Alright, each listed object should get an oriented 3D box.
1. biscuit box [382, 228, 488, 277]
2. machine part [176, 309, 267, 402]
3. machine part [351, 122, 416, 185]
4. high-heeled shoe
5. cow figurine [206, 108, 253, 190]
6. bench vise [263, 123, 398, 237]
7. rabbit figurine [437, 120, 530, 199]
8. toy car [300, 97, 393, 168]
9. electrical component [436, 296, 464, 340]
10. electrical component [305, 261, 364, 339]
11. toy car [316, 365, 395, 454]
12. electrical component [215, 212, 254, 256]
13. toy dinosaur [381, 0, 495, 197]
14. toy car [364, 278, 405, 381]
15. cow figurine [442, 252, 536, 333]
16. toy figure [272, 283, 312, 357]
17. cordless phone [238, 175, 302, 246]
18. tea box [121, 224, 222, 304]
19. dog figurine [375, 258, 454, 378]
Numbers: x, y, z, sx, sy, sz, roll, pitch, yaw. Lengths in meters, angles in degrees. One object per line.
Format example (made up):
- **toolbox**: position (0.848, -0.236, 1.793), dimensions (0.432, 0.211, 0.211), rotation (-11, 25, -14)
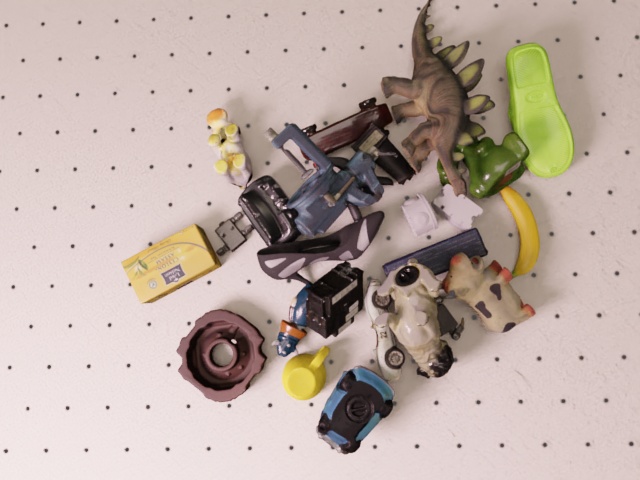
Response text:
- **biscuit box**: position (0.230, 0.041, 1.076), dimensions (0.203, 0.059, 0.063), rotation (-21, 84, 0)
- **machine part**: position (-0.194, 0.228, 1.074), dimensions (0.179, 0.056, 0.179), rotation (0, 82, 2)
- **machine part**: position (0.135, -0.169, 1.094), dimensions (0.139, 0.039, 0.084), rotation (39, 91, -8)
- **high-heeled shoe**: position (-0.002, -0.003, 1.052), dimensions (0.248, 0.086, 0.145), rotation (-44, 119, 13)
- **cow figurine**: position (-0.184, -0.190, 1.111), dimensions (0.068, 0.098, 0.167), rotation (-21, 65, 6)
- **bench vise**: position (0.002, -0.134, 1.011), dimensions (0.223, 0.129, 0.240), rotation (-45, 103, 1)
- **rabbit figurine**: position (0.308, -0.169, 1.088), dimensions (0.159, 0.121, 0.170), rotation (-40, 65, 4)
- **toy car**: position (0.052, -0.223, 1.116), dimensions (0.202, 0.053, 0.089), rotation (-26, 99, -2)
- **electrical component**: position (0.239, 0.157, 1.070), dimensions (0.078, 0.045, 0.102), rotation (-29, 83, -3)
- **electrical component**: position (0.028, 0.122, 1.036), dimensions (0.115, 0.134, 0.058), rotation (-31, 47, -33)
- **toy car**: position (0.066, 0.320, 1.028), dimensions (0.109, 0.103, 0.161), rotation (33, 88, 5)
- **electrical component**: position (-0.187, -0.011, 1.117), dimensions (0.094, 0.021, 0.063), rotation (-41, 83, -2)
- **toy dinosaur**: position (0.231, -0.297, 1.073), dimensions (0.199, 0.105, 0.471), rotation (-18, 66, 13)
- **toy car**: position (0.124, 0.175, 1.057), dimensions (0.056, 0.073, 0.201), rotation (-12, 83, 0)
- **cow figurine**: position (0.310, 0.101, 1.031), dimensions (0.127, 0.086, 0.194), rotation (-39, 110, 0)
- **toy figure**: position (-0.042, 0.162, 1.075), dimensions (0.064, 0.058, 0.154), rotation (30, 91, 11)
- **cordless phone**: position (-0.061, -0.081, 1.103), dimensions (0.184, 0.088, 0.146), rotation (-34, 83, -13)
- **tea box**: position (-0.300, 0.049, 1.092), dimensions (0.170, 0.068, 0.098), rotation (-29, 83, -2)
- **dog figurine**: position (0.197, 0.150, 1.019), dimensions (0.121, 0.190, 0.172), rotation (2, 54, 38)
